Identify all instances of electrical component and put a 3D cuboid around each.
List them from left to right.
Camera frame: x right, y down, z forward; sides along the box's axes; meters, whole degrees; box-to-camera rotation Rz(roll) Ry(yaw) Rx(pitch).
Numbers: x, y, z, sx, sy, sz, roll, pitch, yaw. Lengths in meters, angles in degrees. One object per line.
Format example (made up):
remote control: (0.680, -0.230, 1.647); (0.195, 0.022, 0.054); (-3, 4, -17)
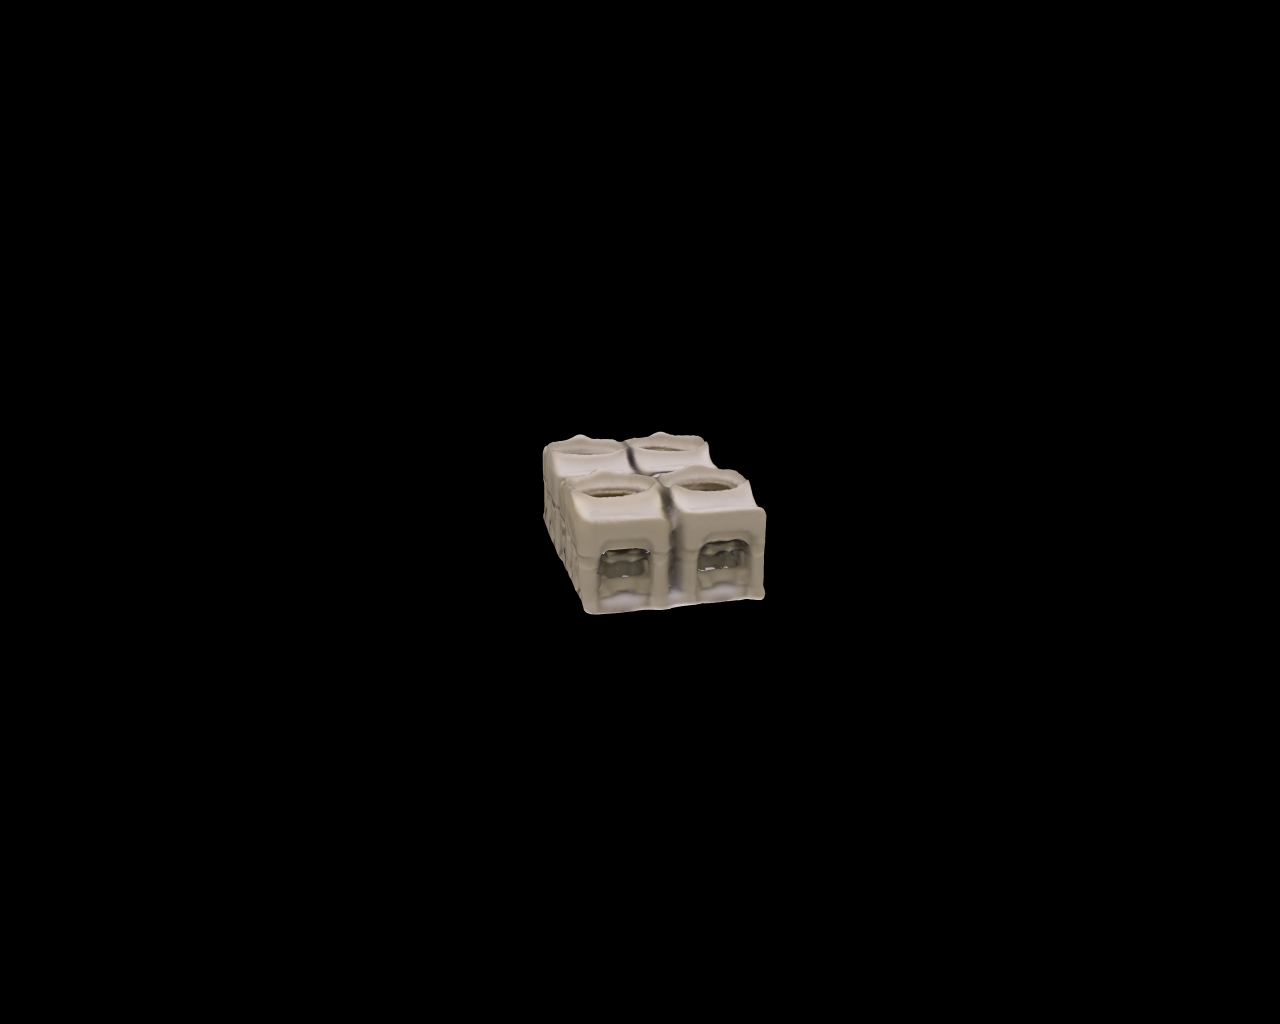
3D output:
electrical component: (0.001, -0.003, 0.650); (0.105, 0.060, 0.186); (-3, 16, -11)
